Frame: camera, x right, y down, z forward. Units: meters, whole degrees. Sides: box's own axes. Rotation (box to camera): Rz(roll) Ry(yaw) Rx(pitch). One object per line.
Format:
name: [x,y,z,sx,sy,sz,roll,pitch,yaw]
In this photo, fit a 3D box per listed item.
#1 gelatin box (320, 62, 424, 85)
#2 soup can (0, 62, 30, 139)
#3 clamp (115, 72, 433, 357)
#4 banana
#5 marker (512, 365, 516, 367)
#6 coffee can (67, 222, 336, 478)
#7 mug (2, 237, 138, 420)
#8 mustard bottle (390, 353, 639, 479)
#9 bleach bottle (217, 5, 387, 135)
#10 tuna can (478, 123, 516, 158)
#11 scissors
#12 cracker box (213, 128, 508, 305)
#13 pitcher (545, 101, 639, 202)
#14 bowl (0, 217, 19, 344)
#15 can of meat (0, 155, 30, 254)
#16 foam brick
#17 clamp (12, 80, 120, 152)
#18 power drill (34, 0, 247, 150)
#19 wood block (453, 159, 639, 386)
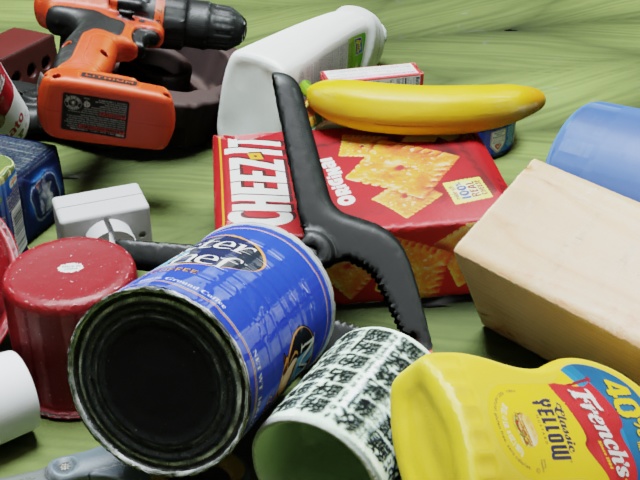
gelatin box: [0.045,-0.115,0.940,0.089,0.073,0.030,-8,33,-13]
soup can: [-0.290,-0.120,0.895,0.068,0.102,0.068,-1,68,2]
clamp: [-0.005,0.001,0.691,0.210,0.036,0.164,35,84,5]
banana: [0.073,-0.107,0.823,0.198,0.037,0.069,6,37,12]
marker: [0.068,0.089,0.664,0.121,0.020,0.020,-2,32,-3]
coffee can: [-0.060,0.055,0.597,0.103,0.103,0.140,10,17,16]
mug: [-0.145,0.056,0.659,0.093,0.081,0.117,-21,38,-30]
mustard bottle: [0.131,0.109,0.563,0.191,0.058,0.096,6,54,-33]
bleach bottle: [-0.002,-0.159,1.007,0.068,0.103,0.250,22,31,19]
tuna can: [0.134,-0.105,0.961,0.086,0.034,0.086,0,32,0]
scissors: [-0.126,0.138,0.591,0.201,0.016,0.096,-19,37,-27]
cracker box: [0.028,-0.025,0.798,0.213,0.072,0.164,-4,32,-4]
pitcher: [0.274,-0.010,0.736,0.243,0.145,0.148,22,26,37]
bowl: [-0.274,0.022,0.672,0.162,0.055,0.162,0,63,1]
can of meat: [-0.267,-0.017,0.775,0.102,0.084,0.057,3,31,4]
foam brick: [-0.303,-0.171,1.052,0.051,0.053,0.078,15,36,23]
clamp: [-0.254,-0.115,0.978,0.171,0.039,0.120,-5,29,-10]
power drill: [-0.152,-0.151,0.883,0.184,0.057,0.187,5,39,-8]
wood block: [0.196,0.042,0.648,0.206,0.090,0.090,30,70,39]
